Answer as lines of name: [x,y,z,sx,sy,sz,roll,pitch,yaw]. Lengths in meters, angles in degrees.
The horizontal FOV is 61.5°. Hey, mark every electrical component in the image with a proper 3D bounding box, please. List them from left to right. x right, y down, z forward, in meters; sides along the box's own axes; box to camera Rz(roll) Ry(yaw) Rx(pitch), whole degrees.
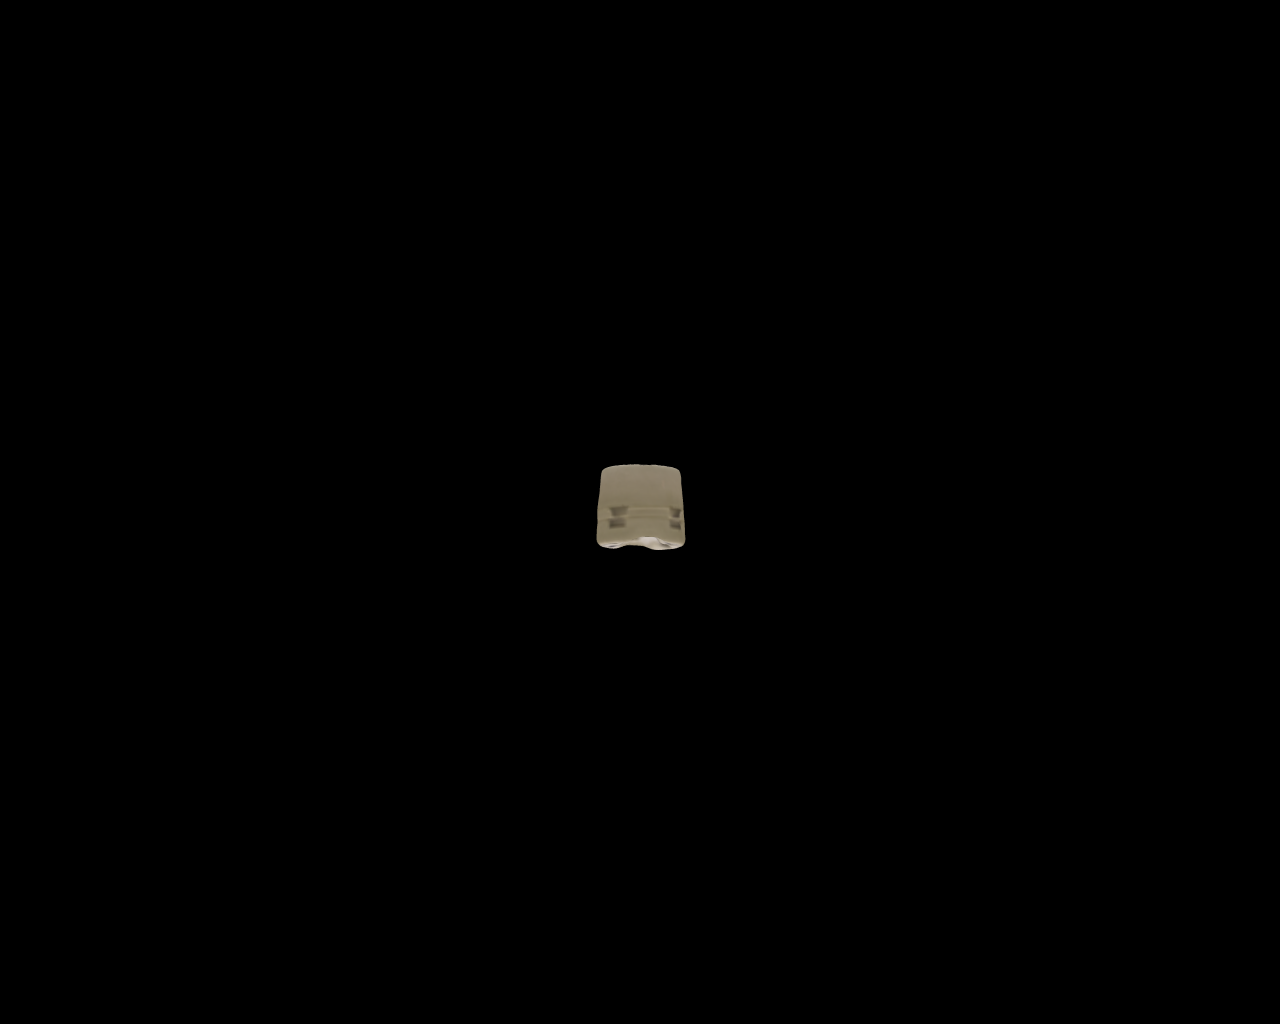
electrical component: [0.001,-0.003,0.650,0.055,0.047,0.055,0,-7,0]
